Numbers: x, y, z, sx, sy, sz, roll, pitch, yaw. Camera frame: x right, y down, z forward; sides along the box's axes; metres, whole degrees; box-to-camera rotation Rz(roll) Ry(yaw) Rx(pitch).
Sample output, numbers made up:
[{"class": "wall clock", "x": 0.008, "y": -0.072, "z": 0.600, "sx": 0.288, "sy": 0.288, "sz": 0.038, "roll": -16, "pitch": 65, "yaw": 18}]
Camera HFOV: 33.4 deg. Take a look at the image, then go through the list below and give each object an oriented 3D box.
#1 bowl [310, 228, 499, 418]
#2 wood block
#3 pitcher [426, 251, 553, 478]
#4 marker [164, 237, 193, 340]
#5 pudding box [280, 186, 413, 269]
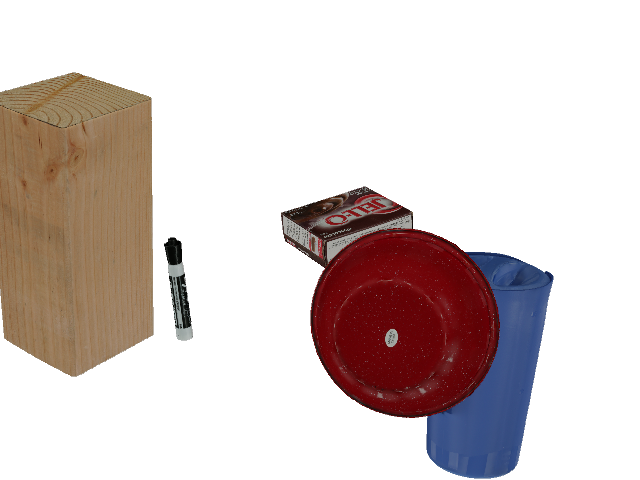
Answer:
[{"class": "bowl", "x": 0.062, "y": 0.073, "z": 0.868, "sx": 0.162, "sy": 0.162, "sz": 0.055, "roll": 0, "pitch": 7, "yaw": 17}, {"class": "wood block", "x": -0.192, "y": -0.013, "z": 0.829, "sx": 0.090, "sy": 0.206, "sz": 0.090, "roll": 21, "pitch": 32, "yaw": 32}, {"class": "pitcher", "x": 0.174, "y": 0.143, "z": 1.209, "sx": 0.149, "sy": 0.243, "sz": 0.145, "roll": 6, "pitch": 17, "yaw": 9}, {"class": "marker", "x": -0.158, "y": 0.054, "z": 1.185, "sx": 0.020, "sy": 0.121, "sz": 0.020, "roll": -4, "pitch": 22, "yaw": 1}, {"class": "pudding box", "x": 0.028, "y": -0.015, "z": 1.129, "sx": 0.113, "sy": 0.039, "sz": 0.090, "roll": -21, "pitch": 29, "yaw": -25}]
